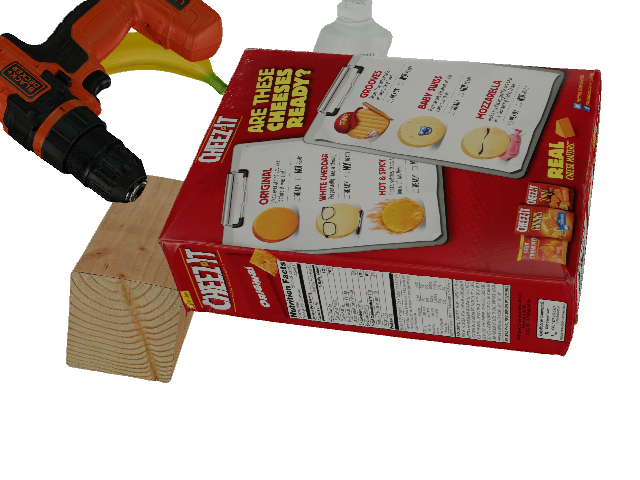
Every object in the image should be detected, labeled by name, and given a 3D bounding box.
[{"bbox_3d":[-0.163,-0.131,0.832,0.187,0.184,0.057,-45,-11,-33],"label":"power drill"},{"bbox_3d":[-0.187,-0.176,1.051,0.197,0.070,0.037,-7,-39,-30],"label":"banana"},{"bbox_3d":[-0.151,0.026,0.942,0.090,0.091,0.206,10,26,-1],"label":"wood block"},{"bbox_3d":[0.041,-0.109,1.011,0.102,0.251,0.068,-9,30,-15],"label":"bleach bottle"},{"bbox_3d":[0.041,-0.027,0.595,0.214,0.164,0.072,5,-42,15],"label":"cracker box"}]
